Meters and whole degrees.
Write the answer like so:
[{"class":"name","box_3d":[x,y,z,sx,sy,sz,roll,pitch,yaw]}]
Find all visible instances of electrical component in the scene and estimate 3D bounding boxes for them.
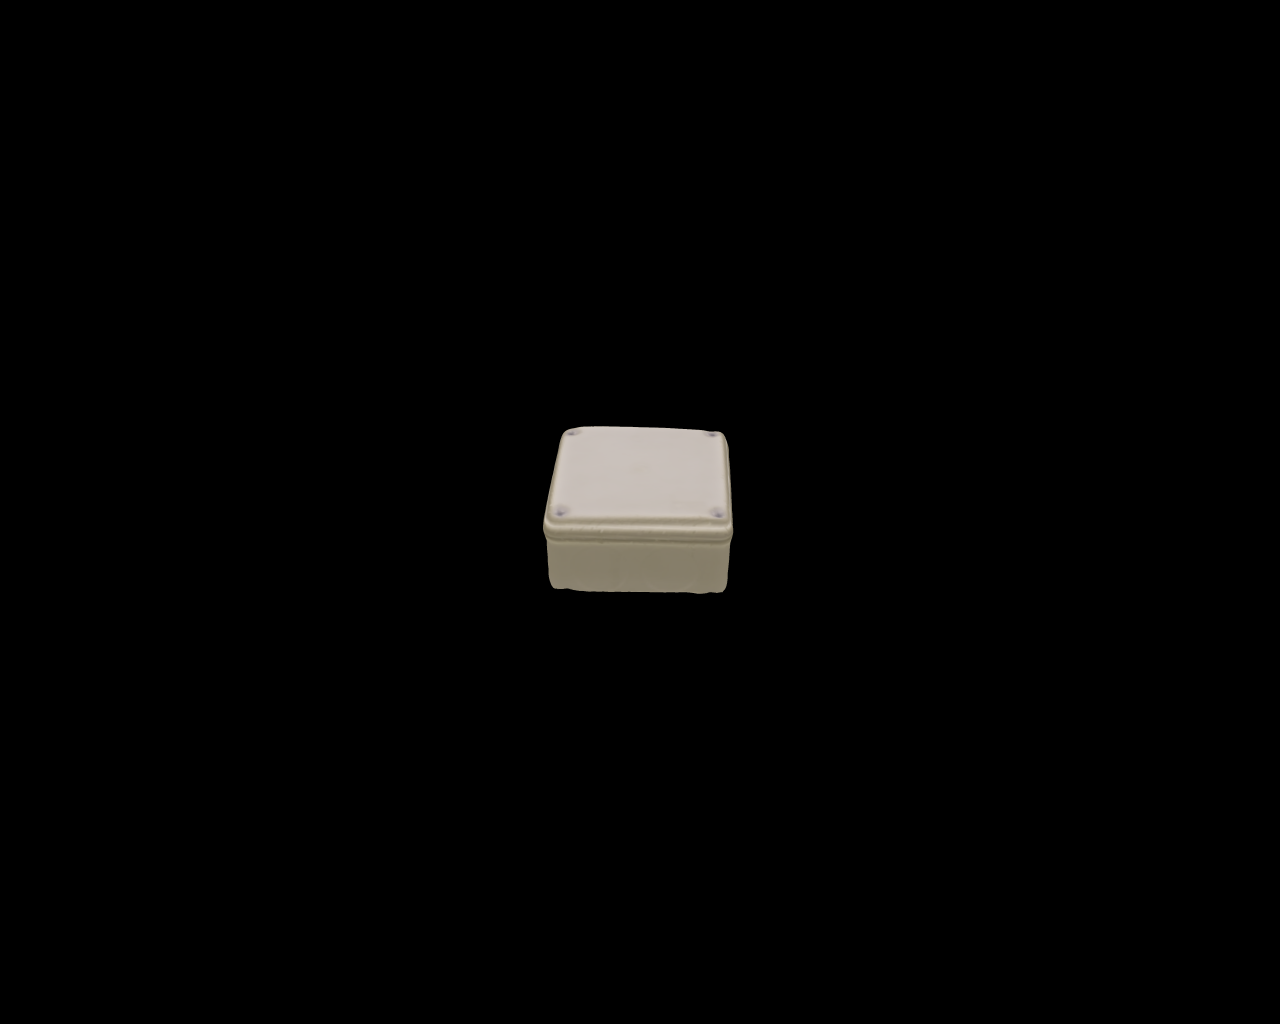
[{"class":"electrical component","box_3d":[0.001,-0.003,0.650,0.109,0.056,0.109,1,35,2]}]
